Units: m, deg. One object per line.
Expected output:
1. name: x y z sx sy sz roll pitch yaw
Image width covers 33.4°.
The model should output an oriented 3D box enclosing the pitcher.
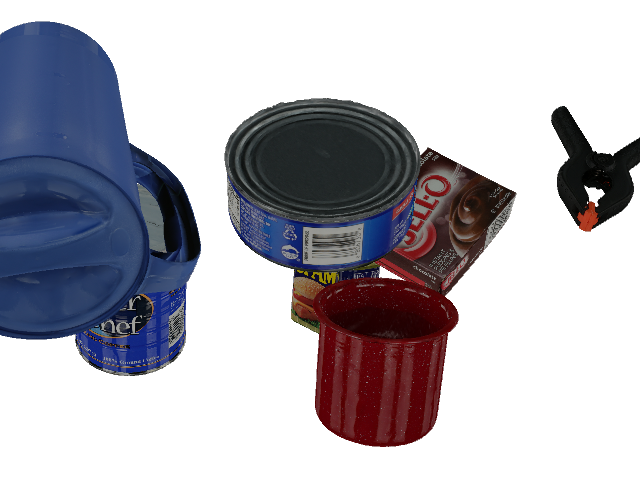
1. pitcher: -0.179 -0.052 0.731 0.145 0.149 0.243 -23 35 4

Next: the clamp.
1. clamp: 0.287 -0.081 1.137 0.120 0.039 0.171 18 46 20

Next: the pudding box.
1. pudding box: 0.094 -0.015 0.882 0.090 0.039 0.113 31 56 23

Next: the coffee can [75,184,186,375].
1. coffee can: -0.169 0.035 0.950 0.102 0.140 0.103 4 38 -3

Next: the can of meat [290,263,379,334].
1. can of meat: 0.014 0.049 1.083 0.057 0.084 0.102 -7 19 -37

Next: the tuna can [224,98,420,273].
1. tuna can: 0.001 -0.025 0.476 0.086 0.034 0.086 1 42 -1

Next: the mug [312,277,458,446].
1. mug: 0.041 0.075 0.704 0.093 0.081 0.117 8 23 10
